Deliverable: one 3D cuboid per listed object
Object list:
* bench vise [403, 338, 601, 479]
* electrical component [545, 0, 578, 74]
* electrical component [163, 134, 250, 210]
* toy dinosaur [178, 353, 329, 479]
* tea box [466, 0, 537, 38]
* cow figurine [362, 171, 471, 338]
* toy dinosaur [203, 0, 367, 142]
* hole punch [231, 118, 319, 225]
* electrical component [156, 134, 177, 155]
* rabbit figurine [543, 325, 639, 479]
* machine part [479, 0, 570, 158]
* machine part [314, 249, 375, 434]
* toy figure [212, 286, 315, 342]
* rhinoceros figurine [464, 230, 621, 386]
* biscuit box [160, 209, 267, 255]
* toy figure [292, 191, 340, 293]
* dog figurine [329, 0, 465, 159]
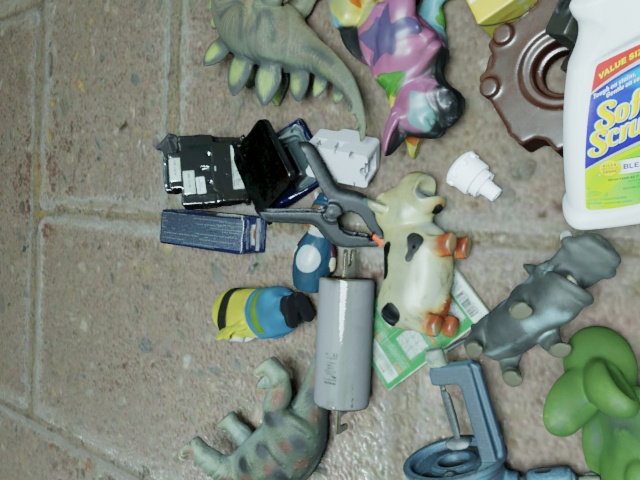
[{"bbox_3d":[0.183,0.234,0.598,0.224,0.129,0.240,-18,86,35],"label":"bench vise"},{"bbox_3d":[0.262,-0.207,0.507,0.045,0.078,0.102,41,107,52],"label":"electrical component"},{"bbox_3d":[-0.181,-0.108,0.857,0.134,0.058,0.115,-3,84,-8],"label":"electrical component"},{"bbox_3d":[-0.063,0.301,0.784,0.192,0.131,0.404,45,111,14],"label":"toy dinosaur"},{"bbox_3d":[0.239,-0.314,0.586,0.170,0.068,0.098,-27,75,32],"label":"tea box"},{"bbox_3d":[0.113,0.013,0.659,0.127,0.085,0.194,6,89,36],"label":"cow figurine"},{"bbox_3d":[-0.069,-0.302,0.794,0.472,0.105,0.198,42,121,38],"label":"toy dinosaur"},{"bbox_3d":[-0.059,-0.110,0.799,0.116,0.092,0.142,-37,77,46],"label":"hole punch"},{"bbox_3d":[-0.228,-0.118,0.922,0.048,0.075,0.119,-35,67,32],"label":"electrical component"},{"bbox_3d":[0.284,0.166,0.521,0.121,0.159,0.170,-45,50,38],"label":"rabbit figurine"},{"bbox_3d":[0.264,-0.179,0.576,0.180,0.056,0.179,1,91,35],"label":"machine part"},{"bbox_3d":[0.032,0.133,0.712,0.079,0.079,0.243,3,88,36],"label":"machine part"},{"bbox_3d":[-0.091,0.109,0.821,0.180,0.082,0.089,-19,60,42],"label":"toy figure"},{"bbox_3d":[0.235,0.072,0.572,0.073,0.112,0.190,38,127,7],"label":"rhinoceros figurine"},{"bbox_3d":[-0.182,-0.017,0.898,0.203,0.059,0.062,7,96,35],"label":"biscuit box"},{"bbox_3d":[0.000,-0.002,0.770,0.064,0.058,0.154,12,99,-7],"label":"toy figure"},{"bbox_3d":[0.092,-0.214,0.673,0.192,0.108,0.219,10,99,34],"label":"dog figurine"}]
